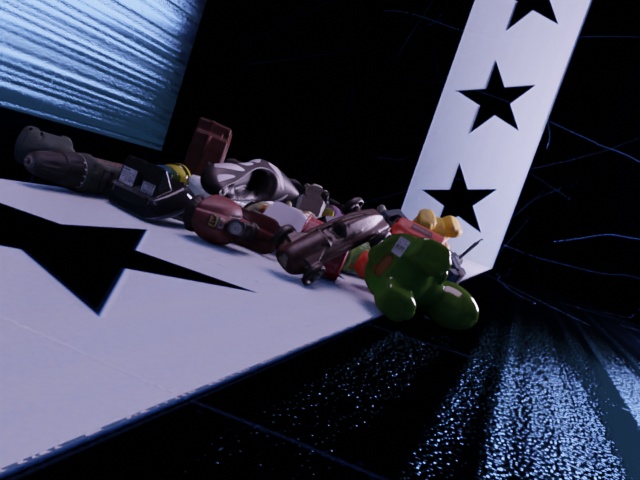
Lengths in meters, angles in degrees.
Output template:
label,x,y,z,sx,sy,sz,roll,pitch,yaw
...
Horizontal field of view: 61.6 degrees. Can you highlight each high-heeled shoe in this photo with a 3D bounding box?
label,x,y,z,sx,sy,sz,roll,pitch,yaw
high-heeled shoe,-0.127,-0.104,1.080,0.248,0.086,0.145,12,23,-32

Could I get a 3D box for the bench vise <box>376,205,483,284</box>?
label,x,y,z,sx,sy,sz,roll,pitch,yaw
bench vise,0.211,0.009,1.196,0.223,0.128,0.241,-12,52,-28

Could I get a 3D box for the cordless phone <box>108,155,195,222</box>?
label,x,y,z,sx,sy,sz,roll,pitch,yaw
cordless phone,-0.256,-0.063,0.936,0.147,0.088,0.184,22,-4,36

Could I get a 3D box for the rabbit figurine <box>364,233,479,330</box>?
label,x,y,z,sx,sy,sz,roll,pitch,yaw
rabbit figurine,0.147,0.078,0.785,0.170,0.121,0.159,36,-7,-19

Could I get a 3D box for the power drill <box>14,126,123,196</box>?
label,x,y,z,sx,sy,sz,roll,pitch,yaw
power drill,-0.445,-0.138,0.938,0.208,0.086,0.232,18,3,31

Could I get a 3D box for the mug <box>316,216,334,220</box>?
label,x,y,z,sx,sy,sz,roll,pitch,yaw
mug,0.016,-0.006,1.226,0.107,0.080,0.110,7,45,-5

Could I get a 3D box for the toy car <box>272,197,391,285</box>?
label,x,y,z,sx,sy,sz,roll,pitch,yaw
toy car,0.024,-0.006,0.807,0.202,0.053,0.089,-24,64,-31

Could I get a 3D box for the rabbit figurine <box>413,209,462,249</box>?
label,x,y,z,sx,sy,sz,roll,pitch,yaw
rabbit figurine,0.264,0.032,1.321,0.122,0.173,0.162,16,-38,-33

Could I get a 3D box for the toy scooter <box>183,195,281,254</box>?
label,x,y,z,sx,sy,sz,roll,pitch,yaw
toy scooter,-0.127,-0.019,0.871,0.135,0.075,0.183,22,2,20

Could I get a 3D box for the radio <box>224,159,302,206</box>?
label,x,y,z,sx,sy,sz,roll,pitch,yaw
radio,-0.167,-0.125,1.425,0.229,0.131,0.073,17,8,-12

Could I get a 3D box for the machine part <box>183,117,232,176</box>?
label,x,y,z,sx,sy,sz,roll,pitch,yaw
machine part,-0.282,-0.187,1.295,0.087,0.201,0.201,21,5,-15

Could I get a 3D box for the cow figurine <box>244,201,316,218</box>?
label,x,y,z,sx,sy,sz,roll,pitch,yaw
cow figurine,-0.084,-0.037,1.112,0.195,0.085,0.127,4,12,-45

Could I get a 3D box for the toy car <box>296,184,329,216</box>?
label,x,y,z,sx,sy,sz,roll,pitch,yaw
toy car,-0.028,-0.074,1.341,0.073,0.056,0.202,20,41,-3

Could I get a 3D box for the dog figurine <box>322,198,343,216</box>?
label,x,y,z,sx,sy,sz,roll,pitch,yaw
dog figurine,0.022,-0.051,1.489,0.191,0.108,0.219,20,10,-14

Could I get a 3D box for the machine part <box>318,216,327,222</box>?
label,x,y,z,sx,sy,sz,roll,pitch,yaw
machine part,-0.002,-0.003,1.079,0.039,0.084,0.139,-1,10,14

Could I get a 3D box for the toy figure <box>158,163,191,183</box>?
label,x,y,z,sx,sy,sz,roll,pitch,yaw
toy figure,-0.315,-0.117,1.098,0.082,0.089,0.180,27,4,5
